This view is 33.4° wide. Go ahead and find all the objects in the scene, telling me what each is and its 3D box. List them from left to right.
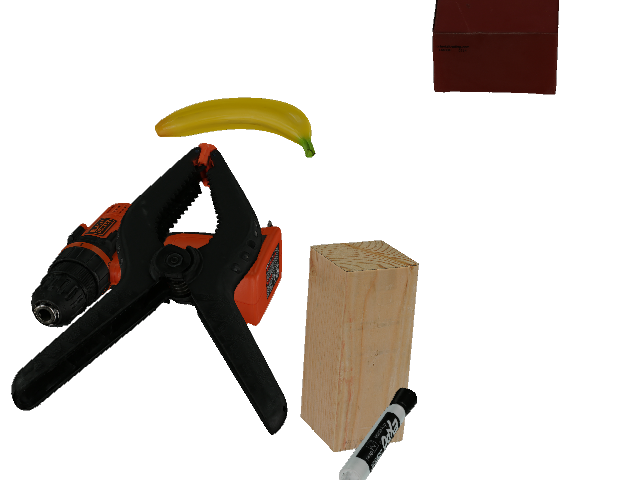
[{"bbox_3d":[-0.136,0.026,0.923,0.188,0.057,0.184,7,29,10],"label":"power drill"},{"bbox_3d":[-0.080,0.028,0.671,0.165,0.210,0.036,10,-35,11],"label":"clamp"},{"bbox_3d":[-0.092,-0.138,1.230,0.198,0.037,0.069,8,42,18],"label":"banana"},{"bbox_3d":[0.041,0.113,1.164,0.090,0.206,0.091,-5,19,-24],"label":"wood block"},{"bbox_3d":[0.047,0.149,0.819,0.020,0.020,0.121,0,24,28],"label":"marker"},{"bbox_3d":[0.111,-0.128,0.673,0.078,0.051,0.053,3,-38,10],"label":"foam brick"}]
